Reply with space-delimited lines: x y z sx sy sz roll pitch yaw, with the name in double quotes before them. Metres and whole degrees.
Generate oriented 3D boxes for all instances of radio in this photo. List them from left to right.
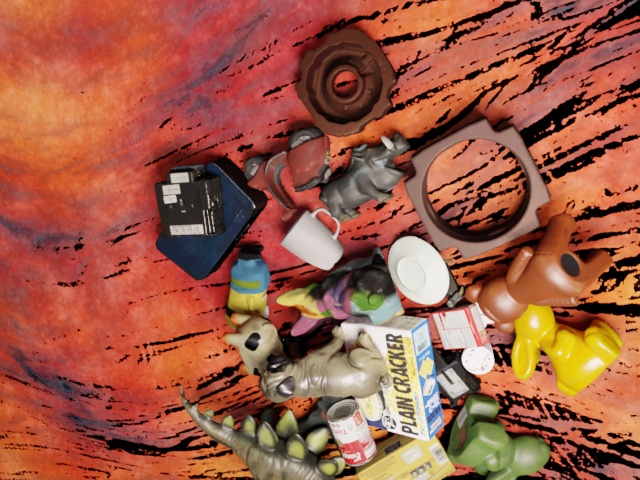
"radio" -0.215 -0.037 1.069 0.131 0.073 0.229 41 113 3

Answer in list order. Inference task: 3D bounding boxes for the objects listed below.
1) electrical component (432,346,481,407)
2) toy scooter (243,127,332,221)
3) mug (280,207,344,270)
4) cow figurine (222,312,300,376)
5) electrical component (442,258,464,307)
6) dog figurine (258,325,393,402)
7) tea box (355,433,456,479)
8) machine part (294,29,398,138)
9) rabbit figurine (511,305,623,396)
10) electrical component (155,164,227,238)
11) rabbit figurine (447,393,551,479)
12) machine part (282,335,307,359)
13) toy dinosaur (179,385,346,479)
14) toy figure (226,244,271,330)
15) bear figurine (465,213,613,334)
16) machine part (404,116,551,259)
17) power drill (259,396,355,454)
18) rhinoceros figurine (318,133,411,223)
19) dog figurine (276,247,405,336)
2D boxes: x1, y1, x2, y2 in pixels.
"electrical component" 0.238 0.247 1.011 0.075 0.048 0.119 -43 88 22
"toy scooter" -0.049 -0.115 0.986 0.184 0.075 0.135 -24 82 23
"mug" -0.002 -0.003 1.012 0.107 0.081 0.109 40 104 -7
"cow figurine" -0.093 0.225 1.031 0.127 0.085 0.194 -1 129 24
"electrical component" 0.217 0.073 0.975 0.078 0.045 0.102 -20 97 19
"dog figurine" 0.009 0.245 0.936 0.172 0.190 0.121 2 107 48
"tea box" 0.163 0.437 1.046 0.170 0.068 0.098 -29 94 2
"machine part" 0.047 -0.270 0.935 0.180 0.056 0.179 4 104 16
"rabbit figurine" 0.400 0.169 0.923 0.173 0.122 0.162 44 122 17
"electrical component" -0.240 -0.072 0.997 0.115 0.058 0.134 0 102 17
"rabbit figurine" 0.333 0.391 0.985 0.170 0.121 0.159 19 106 -4
"machine part" -0.090 0.240 1.120 0.139 0.039 0.084 -14 108 18
"toy dinosaur" -0.083 0.435 1.056 0.471 0.105 0.198 25 103 -5
"toy figure" -0.145 0.099 1.078 0.089 0.082 0.180 11 112 27
"bear figurine" 0.341 0.066 0.866 0.120 0.132 0.196 45 148 4
"machine part" 0.260 -0.087 0.899 0.201 0.087 0.201 -28 95 20
"power drill" -0.018 0.359 1.111 0.207 0.086 0.232 -24 98 14
"rhinoceros figurine" 0.084 -0.111 0.960 0.190 0.073 0.112 -37 81 24
"dog figurine" 0.032 0.110 0.978 0.219 0.191 0.108 -23 103 6
